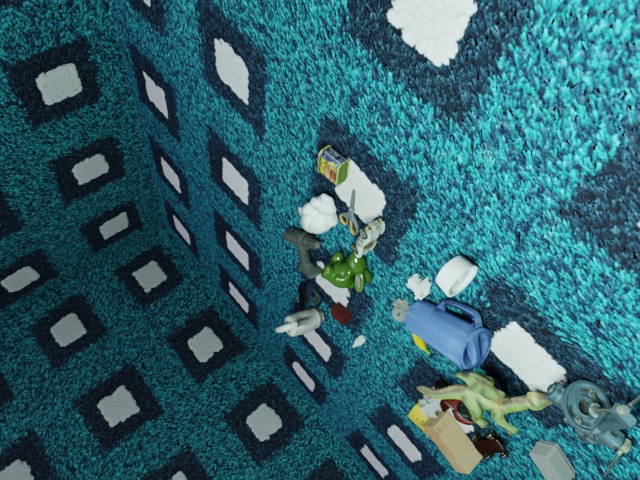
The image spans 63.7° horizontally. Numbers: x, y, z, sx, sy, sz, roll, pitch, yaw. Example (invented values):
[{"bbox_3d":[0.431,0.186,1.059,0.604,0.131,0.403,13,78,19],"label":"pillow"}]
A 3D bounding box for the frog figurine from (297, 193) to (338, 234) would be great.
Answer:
[{"bbox_3d":[0.005,-0.088,1.747,0.136,0.125,0.158,29,154,-23],"label":"frog figurine"}]

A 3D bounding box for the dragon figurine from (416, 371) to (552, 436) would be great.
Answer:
[{"bbox_3d":[0.451,0.433,1.481,0.410,0.125,0.237,6,139,29],"label":"dragon figurine"}]

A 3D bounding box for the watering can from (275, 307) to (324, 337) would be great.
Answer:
[{"bbox_3d":[-0.078,0.374,2.342,0.343,0.226,0.105,-35,72,66],"label":"watering can"}]
